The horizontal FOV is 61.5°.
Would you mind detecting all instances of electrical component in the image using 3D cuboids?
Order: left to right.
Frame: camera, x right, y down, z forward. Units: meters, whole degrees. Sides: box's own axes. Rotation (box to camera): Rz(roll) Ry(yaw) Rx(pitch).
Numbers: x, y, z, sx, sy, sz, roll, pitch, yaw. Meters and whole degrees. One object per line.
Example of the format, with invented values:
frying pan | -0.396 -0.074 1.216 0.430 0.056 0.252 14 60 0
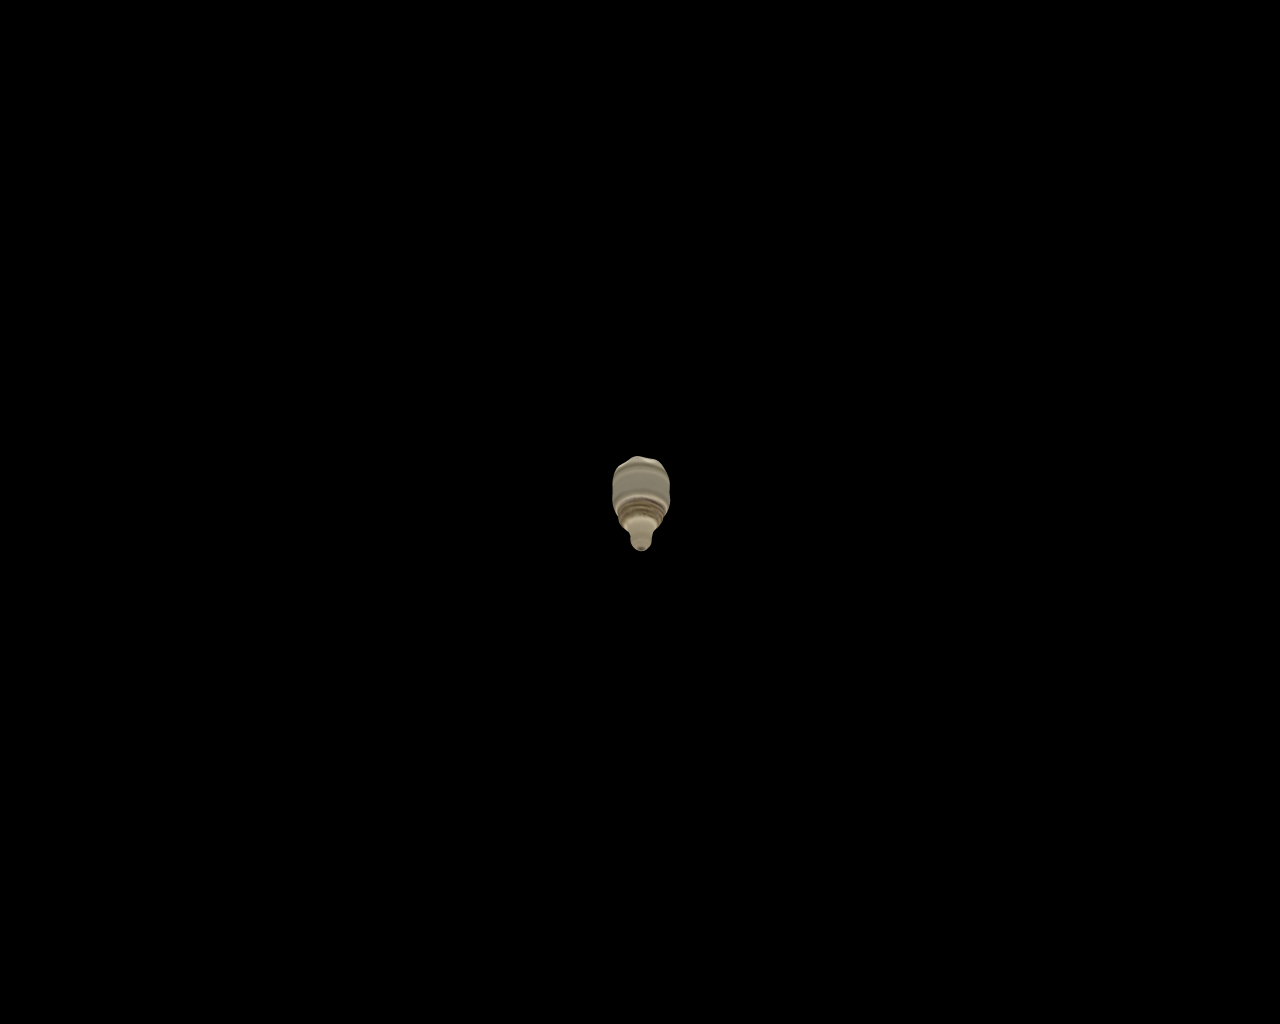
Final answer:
electrical component | 0.001 -0.003 0.650 0.035 0.061 0.035 0 -36 0
